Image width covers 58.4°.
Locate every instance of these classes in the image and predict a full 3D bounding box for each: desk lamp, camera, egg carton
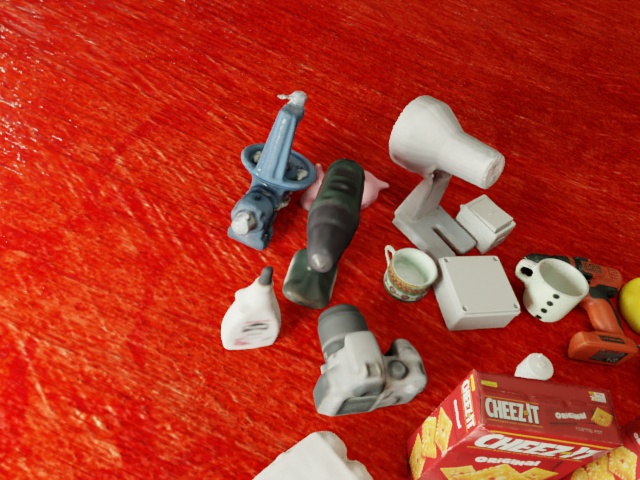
[{"bbox_3d":[0.198,-0.100,0.939,0.118,0.213,0.203,-29,65,-33],"label":"desk lamp"},{"bbox_3d":[0.059,0.151,0.771,0.143,0.101,0.136,-3,54,-19],"label":"camera"},{"bbox_3d":[-0.015,0.293,0.657,0.151,0.069,0.107,-32,67,-34],"label":"egg carton"}]

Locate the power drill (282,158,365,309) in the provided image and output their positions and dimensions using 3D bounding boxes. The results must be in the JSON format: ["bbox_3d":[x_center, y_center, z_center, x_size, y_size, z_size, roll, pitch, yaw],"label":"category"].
[{"bbox_3d":[0.007,0.003,0.802,0.075,0.208,0.229,18,50,-2],"label":"power drill"}]

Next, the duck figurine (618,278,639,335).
[{"bbox_3d":[0.565,0.101,0.974,0.077,0.086,0.104,13,50,-7],"label":"duck figurine"}]

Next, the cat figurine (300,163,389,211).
[{"bbox_3d":[0.042,-0.085,0.942,0.127,0.117,0.067,25,50,4],"label":"cat figurine"}]

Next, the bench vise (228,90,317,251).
[{"bbox_3d":[-0.061,-0.099,0.855,0.121,0.219,0.207,10,51,-9],"label":"bench vise"}]

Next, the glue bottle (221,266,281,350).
[{"bbox_3d":[-0.081,0.085,0.734,0.078,0.173,0.037,-7,55,-21],"label":"glue bottle"}]
